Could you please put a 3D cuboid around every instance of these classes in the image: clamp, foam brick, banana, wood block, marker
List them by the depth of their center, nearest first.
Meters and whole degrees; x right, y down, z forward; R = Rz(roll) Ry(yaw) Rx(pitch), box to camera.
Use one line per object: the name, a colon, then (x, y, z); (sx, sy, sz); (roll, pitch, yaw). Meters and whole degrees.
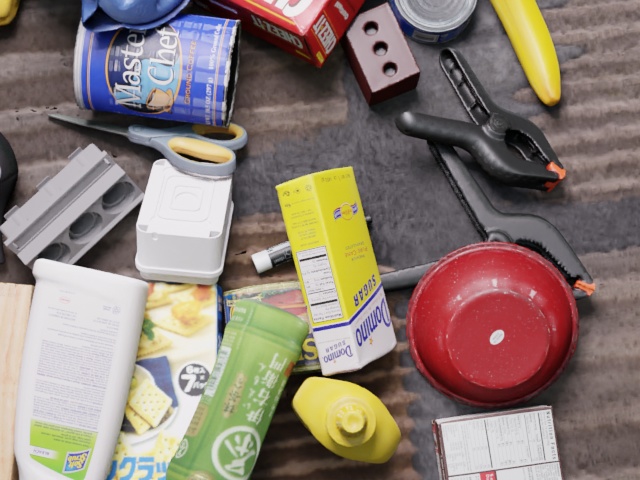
wood block: (-0.303, 0.143, 0.962); (0.090, 0.091, 0.206); (4, 83, 0)
clamp: (0.164, -0.002, 1.021); (0.210, 0.036, 0.164); (17, 84, 4)
marker: (-0.007, 0.001, 1.025); (0.121, 0.020, 0.020); (-22, 83, -4)
clamp: (0.162, -0.113, 1.029); (0.171, 0.039, 0.120); (29, 62, -9)
foam brick: (0.057, -0.178, 1.035); (0.053, 0.051, 0.078); (-24, 84, -4)
banana: (0.185, -0.224, 1.038); (0.198, 0.037, 0.069); (58, 40, -10)

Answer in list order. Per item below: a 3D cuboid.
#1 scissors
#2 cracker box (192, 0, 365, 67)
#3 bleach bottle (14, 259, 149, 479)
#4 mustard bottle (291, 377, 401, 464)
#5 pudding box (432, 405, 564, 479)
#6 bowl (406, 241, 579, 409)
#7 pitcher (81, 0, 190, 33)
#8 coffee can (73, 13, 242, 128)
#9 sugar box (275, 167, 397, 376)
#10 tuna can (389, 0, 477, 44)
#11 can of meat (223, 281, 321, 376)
scissors: (-0.157, -0.107, 1.030); (0.202, 0.016, 0.096); (23, 38, 25)
cracker box: (-0.014, -0.295, 1.015); (0.164, 0.072, 0.213); (30, 81, 24)
bleach bottle: (-0.220, 0.148, 0.911); (0.102, 0.068, 0.251); (12, 85, 1)
mustard bottle: (0.022, 0.154, 0.917); (0.096, 0.191, 0.058); (34, 83, 3)
pudding box: (0.166, 0.205, 0.992); (0.113, 0.039, 0.090); (-7, 82, -5)
bowl: (0.160, 0.085, 0.977); (0.162, 0.055, 0.162); (1, 99, 3)
pitcher: (-0.217, -0.303, 0.968); (0.243, 0.145, 0.149); (33, 45, 31)
coffee can: (-0.150, -0.164, 1.001); (0.140, 0.103, 0.103); (8, 82, -1)
sugar box: (0.017, 0.026, 0.967); (0.048, 0.093, 0.176); (-16, 91, 27)
tuna can: (0.112, -0.240, 1.053); (0.086, 0.034, 0.086); (0, 82, -2)
can of meat: (-0.038, 0.085, 0.995); (0.102, 0.057, 0.084); (-6, 80, -2)
